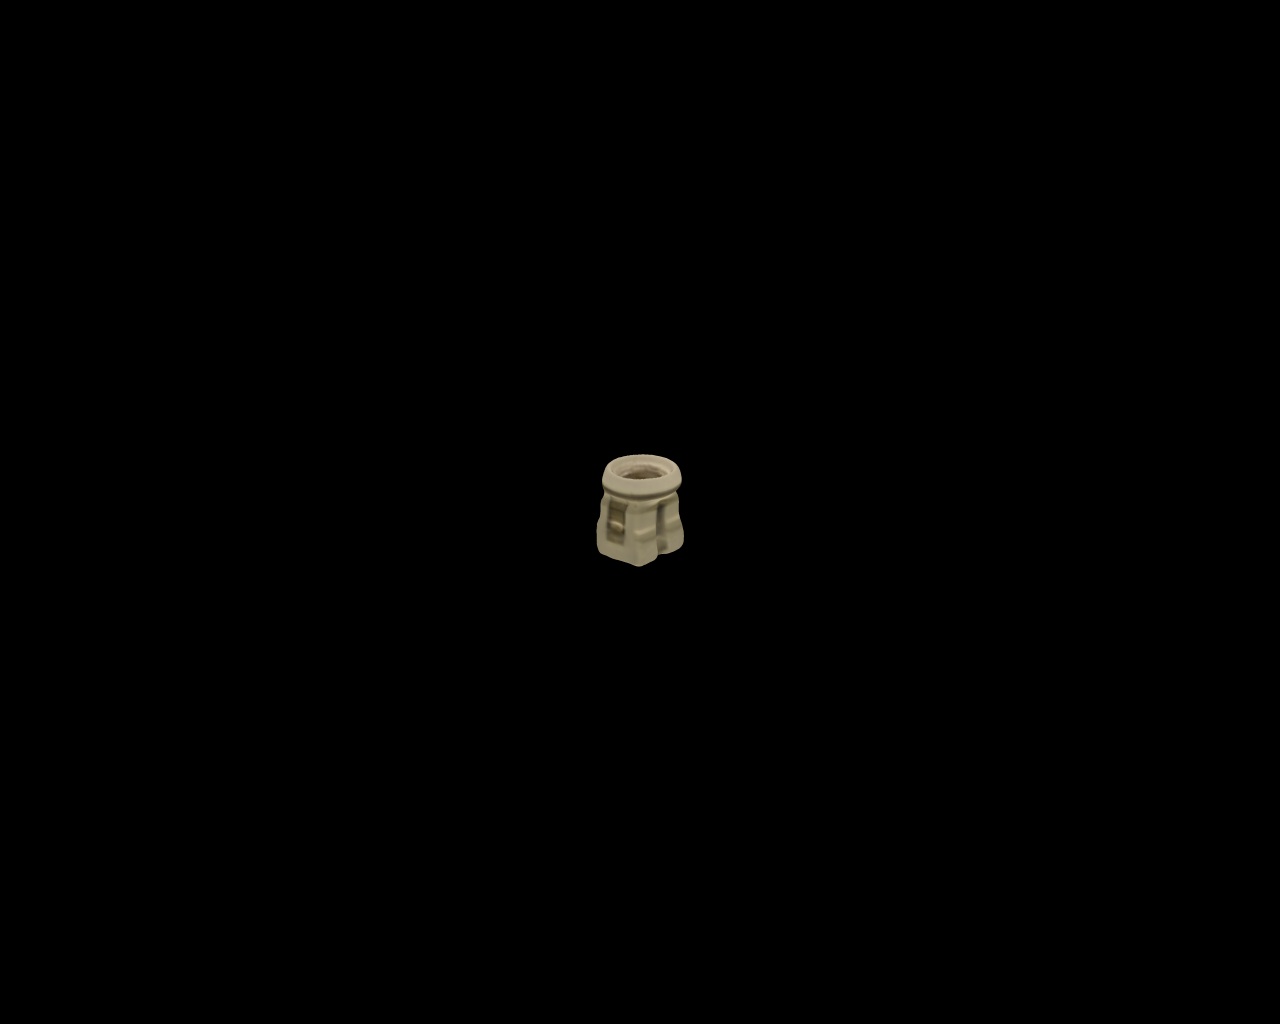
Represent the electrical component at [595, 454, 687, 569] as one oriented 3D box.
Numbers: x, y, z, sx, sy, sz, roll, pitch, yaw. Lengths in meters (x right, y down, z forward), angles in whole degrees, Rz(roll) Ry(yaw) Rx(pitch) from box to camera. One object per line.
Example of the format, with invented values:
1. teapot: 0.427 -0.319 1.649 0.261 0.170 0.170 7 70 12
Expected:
1. electrical component: 0.001 -0.003 0.650 0.048 0.055 0.066 17 28 37
